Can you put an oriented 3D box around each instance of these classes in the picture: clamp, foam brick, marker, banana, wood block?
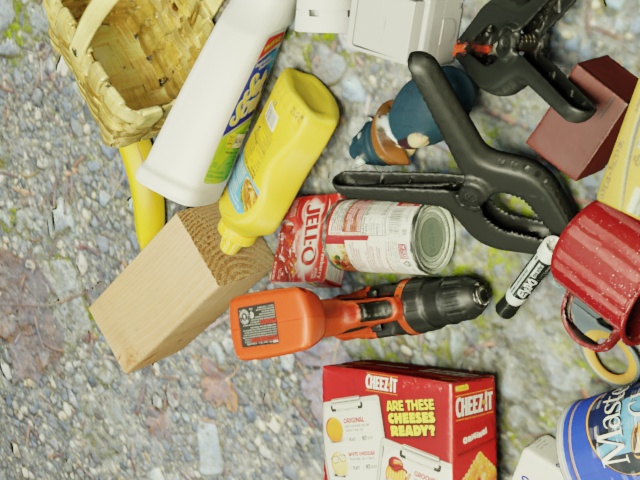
[{"bbox_3d":[0.159,-0.160,0.812,0.172,0.039,0.120,29,110,59],"label":"clamp"},{"bbox_3d":[0.118,-0.043,0.869,0.210,0.036,0.165,35,138,-7],"label":"clamp"},{"bbox_3d":[0.208,-0.093,0.821,0.053,0.051,0.078,44,127,21],"label":"foam brick"},{"bbox_3d":[0.172,0.034,0.885,0.020,0.020,0.121,50,152,17],"label":"marker"},{"bbox_3d":[-0.205,-0.077,1.195,0.070,0.037,0.198,-17,91,60],"label":"banana"},{"bbox_3d":[-0.151,0.050,1.150,0.206,0.090,0.091,-42,76,41],"label":"wood block"}]

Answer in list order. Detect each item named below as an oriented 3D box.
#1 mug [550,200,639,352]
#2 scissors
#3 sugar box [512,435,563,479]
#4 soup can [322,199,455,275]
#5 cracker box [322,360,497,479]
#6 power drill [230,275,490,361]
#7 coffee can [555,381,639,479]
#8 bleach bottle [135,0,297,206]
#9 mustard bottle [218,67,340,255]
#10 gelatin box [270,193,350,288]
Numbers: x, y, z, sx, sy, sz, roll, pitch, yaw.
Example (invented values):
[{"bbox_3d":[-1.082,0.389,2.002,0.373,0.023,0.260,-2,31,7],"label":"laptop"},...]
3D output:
[{"bbox_3d":[0.226,0.030,0.813,0.082,0.093,0.117,42,116,36],"label":"mug"},{"bbox_3d":[0.203,0.051,0.894,0.202,0.016,0.096,27,120,32],"label":"scissors"},{"bbox_3d":[0.242,0.251,0.906,0.176,0.048,0.093,34,124,32],"label":"sugar box"},{"bbox_3d":[0.062,-0.004,0.963,0.102,0.068,0.068,2,105,40],"label":"soup can"},{"bbox_3d":[0.082,0.225,0.985,0.164,0.071,0.214,1,93,47],"label":"cracker box"},{"bbox_3d":[0.030,0.065,0.935,0.185,0.187,0.057,-16,79,45],"label":"power drill"},{"bbox_3d":[0.267,0.154,0.813,0.141,0.102,0.103,-29,84,42],"label":"coffee can"},{"bbox_3d":[-0.081,-0.157,0.981,0.068,0.102,0.251,28,102,11],"label":"bleach bottle"},{"bbox_3d":[-0.050,-0.063,1.022,0.192,0.058,0.096,-59,32,28],"label":"mustard bottle"},{"bbox_3d":[-0.007,0.001,1.024,0.073,0.030,0.089,-3,72,44],"label":"gelatin box"}]
